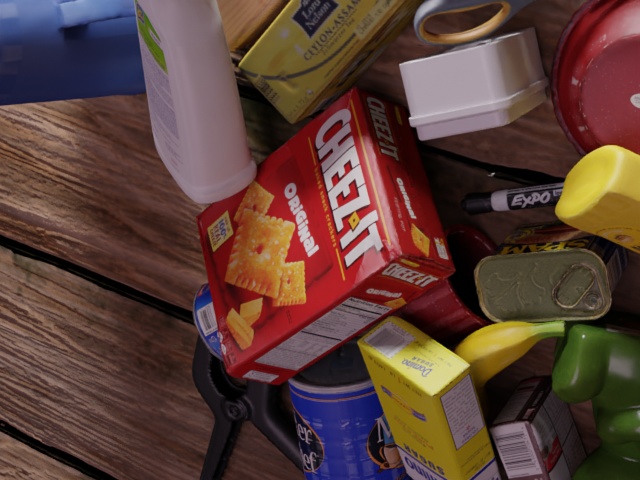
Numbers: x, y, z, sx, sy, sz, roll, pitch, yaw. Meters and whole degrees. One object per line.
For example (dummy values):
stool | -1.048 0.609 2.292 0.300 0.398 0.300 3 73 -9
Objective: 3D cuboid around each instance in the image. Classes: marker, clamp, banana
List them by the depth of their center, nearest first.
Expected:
marker | 0.170 -0.034 0.855 0.121 0.020 0.020 -6 106 30
banana | 0.131 0.110 0.864 0.069 0.037 0.198 15 151 -4
clamp | -0.082 0.169 1.063 0.165 0.036 0.210 -16 101 31

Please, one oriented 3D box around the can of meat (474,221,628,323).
can of meat | 0.183 0.022 0.832 0.102 0.083 0.057 -6 107 30

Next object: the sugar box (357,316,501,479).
sugar box | 0.092 0.149 0.861 0.093 0.048 0.176 33 150 46

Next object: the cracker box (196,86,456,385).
cracker box | -0.006 0.001 0.888 0.214 0.072 0.164 -37 54 35

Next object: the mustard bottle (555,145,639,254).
mustard bottle | 0.272 -0.003 0.764 0.191 0.096 0.058 23 77 -7

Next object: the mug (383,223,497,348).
mug | 0.095 0.035 0.882 0.082 0.093 0.117 -33 97 39

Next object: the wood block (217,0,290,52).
wood block | -0.015 -0.252 0.826 0.206 0.090 0.091 -39 89 34

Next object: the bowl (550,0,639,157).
bowl | 0.238 -0.108 0.768 0.162 0.055 0.162 11 114 25

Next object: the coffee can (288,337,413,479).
coffee can | 0.030 0.172 0.964 0.103 0.102 0.140 1 110 28

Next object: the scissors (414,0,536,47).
scissors | 0.156 -0.193 0.738 0.202 0.016 0.096 -20 131 11

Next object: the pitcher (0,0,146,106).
pitcher | -0.220 -0.176 0.876 0.145 0.242 0.149 40 116 12

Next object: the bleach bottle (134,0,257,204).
bleach bottle | -0.102 -0.144 0.821 0.103 0.068 0.251 51 159 30

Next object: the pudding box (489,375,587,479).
pudding box | 0.189 0.183 0.890 0.039 0.089 0.113 -14 102 32

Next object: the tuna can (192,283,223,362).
tuna can | -0.076 0.071 0.991 0.034 0.086 0.086 -31 93 33
